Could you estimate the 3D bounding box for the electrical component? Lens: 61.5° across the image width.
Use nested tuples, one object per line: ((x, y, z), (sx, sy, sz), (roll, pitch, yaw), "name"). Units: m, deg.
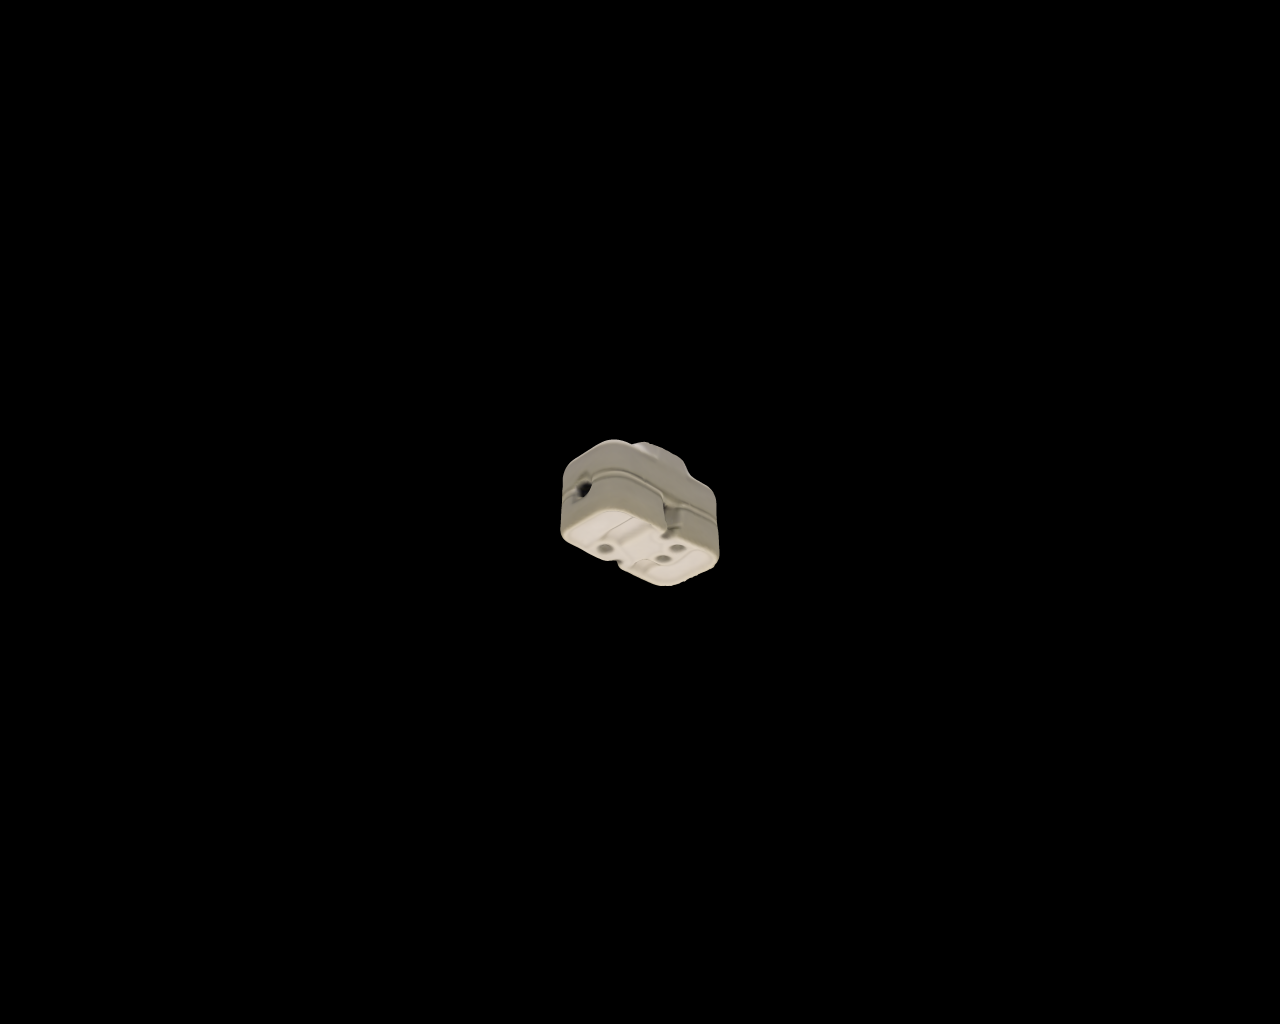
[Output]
((0.001, -0.003, 0.650), (0.095, 0.059, 0.053), (27, -41, -36), "electrical component")
